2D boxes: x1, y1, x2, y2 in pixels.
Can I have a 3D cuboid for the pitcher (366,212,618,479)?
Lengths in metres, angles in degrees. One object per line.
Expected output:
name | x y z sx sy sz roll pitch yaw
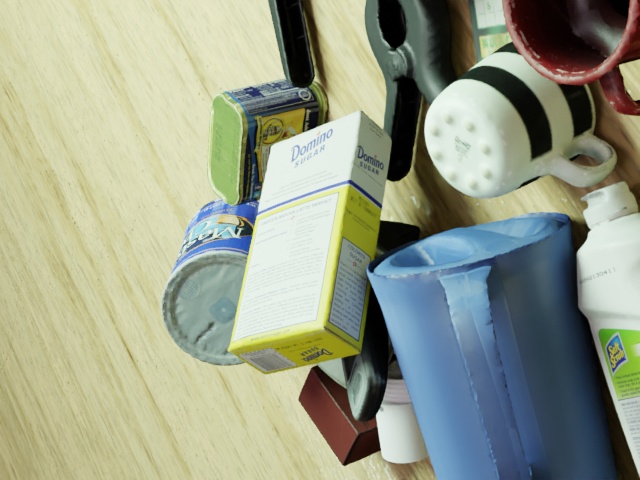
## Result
pitcher | 0.122 0.112 0.689 0.145 0.149 0.243 -5 104 55

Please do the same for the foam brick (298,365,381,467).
foam brick | 0.026 0.146 0.932 0.078 0.052 0.051 54 144 29

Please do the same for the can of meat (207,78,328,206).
can of meat | -0.046 -0.084 0.905 0.058 0.083 0.102 40 136 40

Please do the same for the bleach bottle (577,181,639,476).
bleach bottle | 0.213 0.085 0.607 0.103 0.067 0.251 -32 75 57

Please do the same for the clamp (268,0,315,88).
clamp | -0.036 -0.238 0.859 0.210 0.036 0.165 56 145 29

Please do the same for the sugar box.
sugar box | -0.005 0.001 0.749 0.094 0.048 0.176 -17 48 39

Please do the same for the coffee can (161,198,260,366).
coffee can | -0.077 0.032 0.932 0.140 0.103 0.103 -87 -5 -68

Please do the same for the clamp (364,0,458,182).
clamp | 0.063 -0.120 0.763 0.120 0.039 0.171 -19 86 54

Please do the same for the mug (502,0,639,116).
mug | 0.161 -0.124 0.567 0.093 0.081 0.117 -20 87 58
